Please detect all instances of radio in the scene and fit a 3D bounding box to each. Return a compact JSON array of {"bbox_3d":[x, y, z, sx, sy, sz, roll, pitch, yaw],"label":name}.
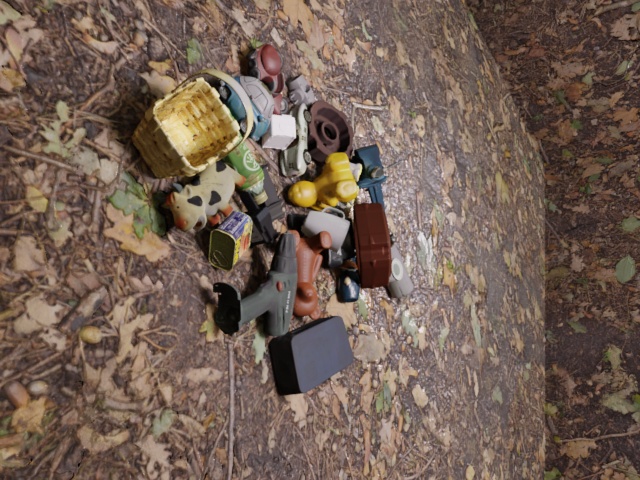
[{"bbox_3d":[-0.017,0.267,1.275,0.229,0.073,0.131,-14,90,-56],"label":"radio"}]

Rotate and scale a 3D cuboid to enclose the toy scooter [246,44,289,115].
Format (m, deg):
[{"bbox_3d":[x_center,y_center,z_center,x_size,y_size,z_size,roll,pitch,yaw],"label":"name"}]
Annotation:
[{"bbox_3d":[-0.141,-0.391,1.315,0.135,0.075,0.183,-17,98,-53],"label":"toy scooter"}]

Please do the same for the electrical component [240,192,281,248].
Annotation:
[{"bbox_3d":[-0.147,-0.045,1.195,0.048,0.075,0.119,-53,125,-47],"label":"electrical component"}]

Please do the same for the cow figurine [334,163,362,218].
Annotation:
[{"bbox_3d":[0.056,-0.138,1.478,0.068,0.098,0.167,-67,170,-52],"label":"cow figurine"}]

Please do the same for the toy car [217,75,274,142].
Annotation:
[{"bbox_3d":[-0.158,-0.312,1.218,0.161,0.103,0.109,58,8,-18],"label":"toy car"}]

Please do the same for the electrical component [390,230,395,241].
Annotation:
[{"bbox_3d":[0.197,-0.027,1.676,0.102,0.045,0.078,41,51,-39],"label":"electrical component"}]

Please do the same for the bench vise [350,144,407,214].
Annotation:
[{"bbox_3d":[0.152,-0.154,1.546,0.129,0.224,0.240,-21,108,-20],"label":"bench vise"}]

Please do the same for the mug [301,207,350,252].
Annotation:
[{"bbox_3d":[0.014,-0.038,1.327,0.107,0.080,0.109,21,65,-6],"label":"mug"}]

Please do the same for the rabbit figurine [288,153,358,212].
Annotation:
[{"bbox_3d":[0.000,-0.134,1.372,0.162,0.173,0.122,113,-42,-80],"label":"rabbit figurine"}]

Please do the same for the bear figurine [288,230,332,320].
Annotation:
[{"bbox_3d":[-0.040,0.087,1.261,0.120,0.132,0.196,4,70,-21],"label":"bear figurine"}]

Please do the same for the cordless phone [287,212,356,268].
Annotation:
[{"bbox_3d":[-0.003,-0.003,1.389,0.184,0.089,0.146,5,76,-41],"label":"cordless phone"}]

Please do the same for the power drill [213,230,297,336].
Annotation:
[{"bbox_3d":[-0.129,0.103,1.140,0.207,0.086,0.231,-17,113,-56],"label":"power drill"}]

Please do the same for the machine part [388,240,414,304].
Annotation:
[{"bbox_3d":[0.224,0.089,1.644,0.243,0.079,0.079,62,38,-21],"label":"machine part"}]

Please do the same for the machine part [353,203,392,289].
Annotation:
[{"bbox_3d":[0.141,0.014,1.459,0.201,0.087,0.201,81,4,-52],"label":"machine part"}]

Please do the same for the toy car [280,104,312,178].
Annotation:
[{"bbox_3d":[-0.064,-0.256,1.372,0.056,0.074,0.201,20,64,-50],"label":"toy car"}]

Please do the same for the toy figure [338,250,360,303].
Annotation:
[{"bbox_3d":[0.078,0.092,1.469,0.058,0.064,0.154,3,67,-15],"label":"toy figure"}]

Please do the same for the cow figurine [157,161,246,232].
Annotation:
[{"bbox_3d":[-0.237,-0.092,1.074,0.127,0.085,0.195,41,41,-23],"label":"cow figurine"}]

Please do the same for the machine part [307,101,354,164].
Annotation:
[{"bbox_3d":[0.018,-0.291,1.481,0.179,0.056,0.179,16,64,-37],"label":"machine part"}]

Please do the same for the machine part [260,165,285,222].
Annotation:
[{"bbox_3d":[-0.128,-0.108,1.273,0.084,0.039,0.138,-27,103,-48],"label":"machine part"}]

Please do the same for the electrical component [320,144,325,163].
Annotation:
[{"bbox_3d":[0.024,-0.246,1.532,0.094,0.021,0.063,-16,92,-55],"label":"electrical component"}]
